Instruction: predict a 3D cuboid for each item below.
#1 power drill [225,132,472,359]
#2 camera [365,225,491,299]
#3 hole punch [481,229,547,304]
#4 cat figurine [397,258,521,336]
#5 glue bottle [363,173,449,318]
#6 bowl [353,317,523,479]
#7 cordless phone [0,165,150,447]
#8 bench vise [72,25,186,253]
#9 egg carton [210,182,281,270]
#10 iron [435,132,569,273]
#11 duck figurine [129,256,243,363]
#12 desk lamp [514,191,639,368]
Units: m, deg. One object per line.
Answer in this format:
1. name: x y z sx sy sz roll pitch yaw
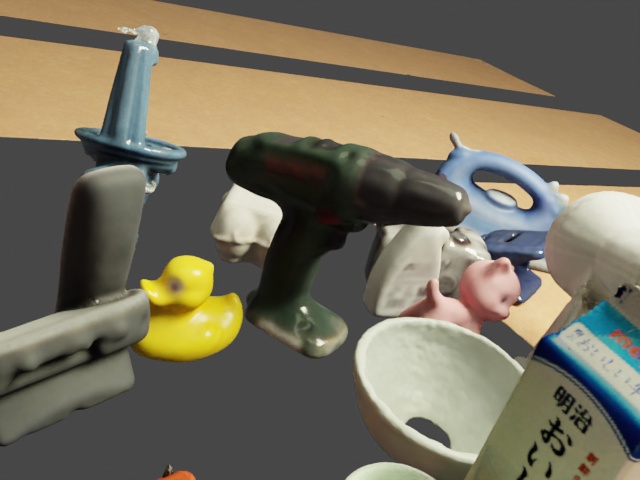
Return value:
1. power drill: 0.005 0.002 0.539 0.229 0.208 0.076 27 30 20
2. camera: 0.130 -0.001 0.728 0.143 0.101 0.136 11 28 -11
3. hole punch: 0.258 0.018 0.772 0.100 0.091 0.109 31 31 25
4. cat figurine: 0.158 0.062 0.610 0.128 0.118 0.067 2 31 -25
5. glue bottle: 0.105 0.007 0.622 0.078 0.173 0.037 2 31 -25
6. bowl: 0.099 0.143 0.478 0.167 0.075 0.167 13 28 -7
7. cordless phone: -0.190 0.034 0.401 0.094 0.185 0.148 31 31 25
8. bench vise: -0.197 -0.105 0.612 0.122 0.220 0.207 3 31 -23
9. egg carton: -0.070 -0.025 0.695 0.107 0.069 0.150 14 28 -4
10. iron: 0.281 -0.058 0.869 0.257 0.141 0.119 25 29 15
11. duck figurine: -0.116 0.054 0.511 0.105 0.086 0.077 -3 33 -32
12. desk lamp: 0.272 0.074 0.547 0.118 0.213 0.203 18 28 3
